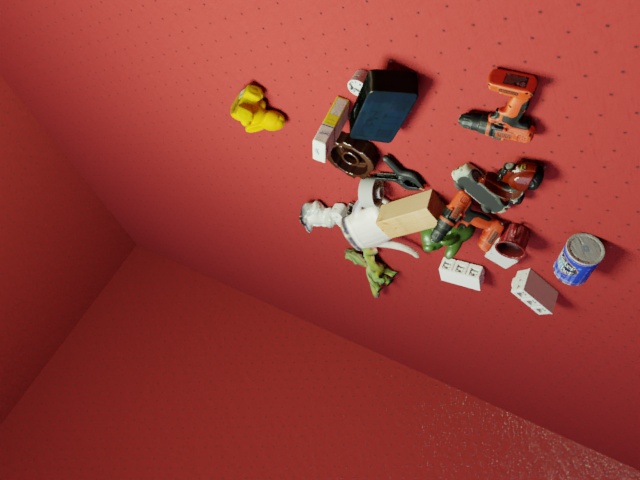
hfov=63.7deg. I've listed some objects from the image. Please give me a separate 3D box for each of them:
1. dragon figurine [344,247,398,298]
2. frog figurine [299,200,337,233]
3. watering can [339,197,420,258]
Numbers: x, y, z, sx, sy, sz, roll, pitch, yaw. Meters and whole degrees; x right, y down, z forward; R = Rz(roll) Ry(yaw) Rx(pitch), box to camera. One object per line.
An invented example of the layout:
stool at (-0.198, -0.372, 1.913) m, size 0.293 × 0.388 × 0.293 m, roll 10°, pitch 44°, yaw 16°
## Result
dragon figurine at (0.207, 0.121, 2.269) m, size 0.244 × 0.124 × 0.402 m, roll 43°, pitch 156°, yaw 12°
frog figurine at (0.006, -0.103, 2.055) m, size 0.159 × 0.126 × 0.134 m, roll -17°, pitch 129°, yaw 9°
watering can at (0.213, -0.022, 1.890) m, size 0.223 × 0.106 × 0.342 m, roll -22°, pitch 123°, yaw 21°
